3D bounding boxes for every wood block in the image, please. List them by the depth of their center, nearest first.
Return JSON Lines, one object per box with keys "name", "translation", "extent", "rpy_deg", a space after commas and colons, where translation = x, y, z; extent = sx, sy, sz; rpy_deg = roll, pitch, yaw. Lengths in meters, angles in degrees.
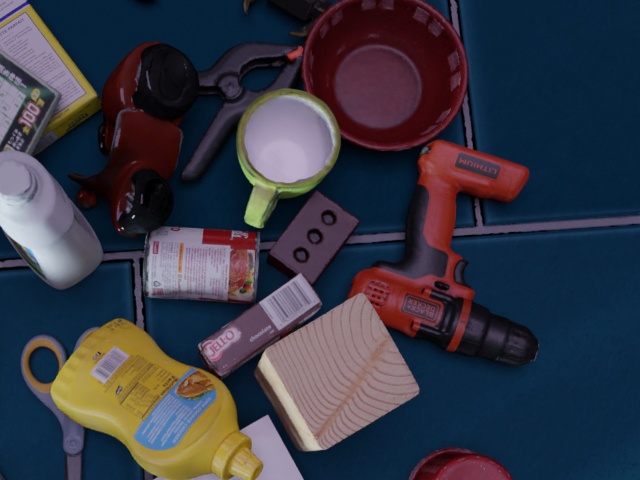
{"name": "wood block", "translation": [0.007, 0.118, 0.896], "extent": [0.090, 0.206, 0.090], "rpy_deg": [-29, 83, -11]}

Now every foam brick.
{"name": "foam brick", "translation": [-0.007, 0.001, 0.998], "extent": [0.053, 0.051, 0.078], "rpy_deg": [35, 78, 3]}

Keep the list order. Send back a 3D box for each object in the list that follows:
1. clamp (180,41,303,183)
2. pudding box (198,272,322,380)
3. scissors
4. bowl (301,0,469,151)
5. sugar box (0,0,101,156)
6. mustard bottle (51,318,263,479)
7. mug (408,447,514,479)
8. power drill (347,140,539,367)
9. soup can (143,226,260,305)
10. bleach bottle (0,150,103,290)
{"name": "clamp", "translation": [-0.096, -0.147, 1.028], "extent": [0.171, 0.039, 0.120], "rpy_deg": [-37, 87, -11]}
{"name": "pudding box", "translation": [-0.056, 0.080, 0.958], "extent": [0.113, 0.090, 0.039], "rpy_deg": [-33, 85, -11]}
{"name": "scissors", "translation": [-0.239, 0.171, 0.959], "extent": [0.096, 0.016, 0.201], "rpy_deg": [16, 76, -4]}
{"name": "bowl", "translation": [0.060, -0.157, 1.034], "extent": [0.162, 0.055, 0.162], "rpy_deg": [1, 78, -5]}
{"name": "sugar box", "translation": [-0.294, -0.174, 1.010], "extent": [0.093, 0.048, 0.176], "rpy_deg": [-36, 81, -6]}
{"name": "mustard bottle", "translation": [-0.129, 0.148, 0.906], "extent": [0.192, 0.058, 0.096], "rpy_deg": [28, 58, 23]}
{"name": "mug", "translation": [0.117, 0.234, 0.946], "extent": [0.117, 0.081, 0.093], "rpy_deg": [-15, 80, -8]}
{"name": "power drill", "translation": [0.136, 0.012, 1.005], "extent": [0.184, 0.057, 0.187], "rpy_deg": [19, 77, -1]}
{"name": "soup can", "translation": [-0.107, 0.023, 0.976], "extent": [0.102, 0.068, 0.068], "rpy_deg": [4, 78, -4]}
{"name": "bleach bottle", "translation": [-0.236, -0.025, 0.880], "extent": [0.068, 0.251, 0.102], "rpy_deg": [-39, 84, -12]}
